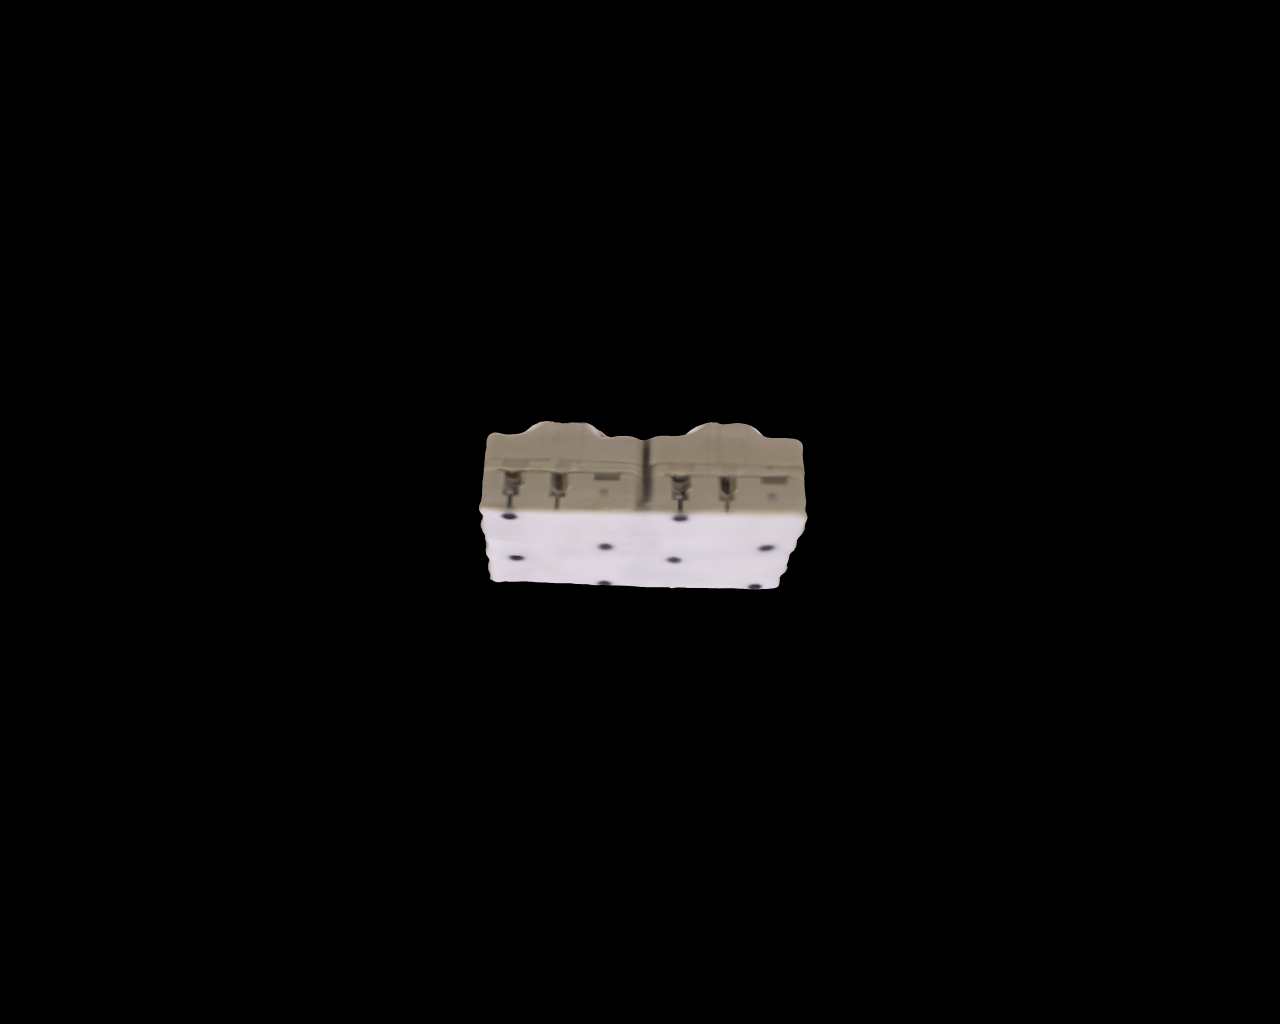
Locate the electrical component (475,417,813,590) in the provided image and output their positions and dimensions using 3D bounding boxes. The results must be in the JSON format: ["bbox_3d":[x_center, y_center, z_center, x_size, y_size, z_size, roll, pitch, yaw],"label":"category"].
[{"bbox_3d":[0.001,-0.003,0.650,0.186,0.060,0.105,1,-28,-2],"label":"electrical component"}]
